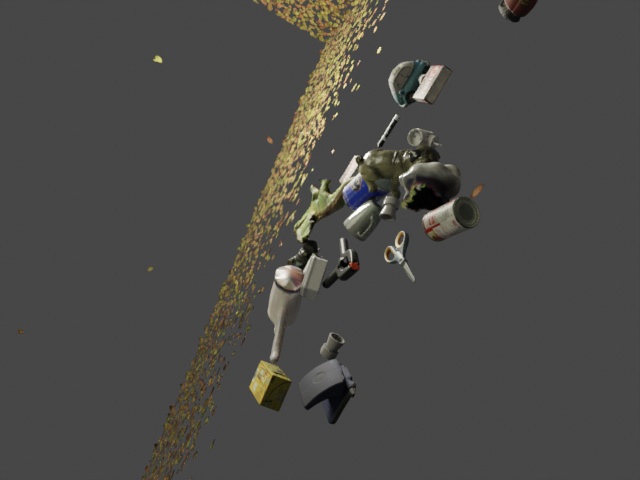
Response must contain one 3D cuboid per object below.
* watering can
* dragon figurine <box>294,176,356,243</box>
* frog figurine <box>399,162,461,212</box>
[{"bbox_3d":[-0.116,0.222,1.675,0.354,0.104,0.220,-92,13,-67],"label":"watering can"},{"bbox_3d":[0.005,-0.088,1.745,0.246,0.121,0.407,-62,14,-15],"label":"dragon figurine"},{"bbox_3d":[0.251,-0.142,1.167,0.137,0.120,0.163,-9,40,30],"label":"frog figurine"}]
